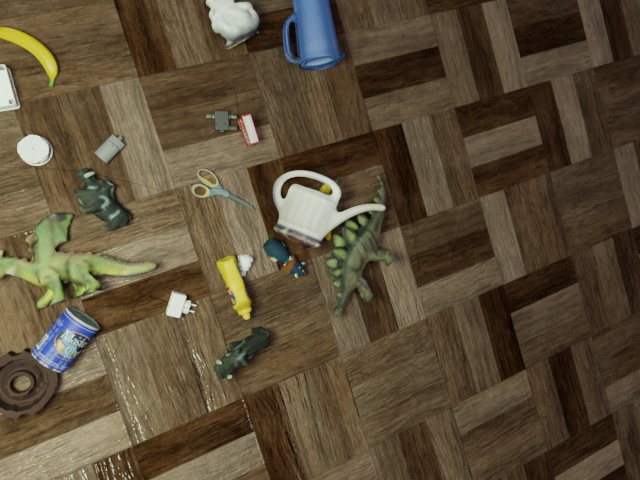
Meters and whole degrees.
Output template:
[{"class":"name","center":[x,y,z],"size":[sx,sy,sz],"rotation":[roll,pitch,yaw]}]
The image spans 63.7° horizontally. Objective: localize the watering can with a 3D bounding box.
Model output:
[{"class":"watering can","center":[0.005,-0.079,1.562],"size":[0.349,0.103,0.224],"rotation":[22,90,11]}]

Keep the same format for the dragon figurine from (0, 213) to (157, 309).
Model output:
[{"class":"dragon figurine","center":[-0.674,0.041,1.374],"size":[0.413,0.121,0.243],"rotation":[-20,89,-19]}]

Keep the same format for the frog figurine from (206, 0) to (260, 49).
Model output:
[{"class":"frog figurine","center":[-0.258,-0.658,1.509],"size":[0.137,0.124,0.157],"rotation":[-28,112,3]}]
